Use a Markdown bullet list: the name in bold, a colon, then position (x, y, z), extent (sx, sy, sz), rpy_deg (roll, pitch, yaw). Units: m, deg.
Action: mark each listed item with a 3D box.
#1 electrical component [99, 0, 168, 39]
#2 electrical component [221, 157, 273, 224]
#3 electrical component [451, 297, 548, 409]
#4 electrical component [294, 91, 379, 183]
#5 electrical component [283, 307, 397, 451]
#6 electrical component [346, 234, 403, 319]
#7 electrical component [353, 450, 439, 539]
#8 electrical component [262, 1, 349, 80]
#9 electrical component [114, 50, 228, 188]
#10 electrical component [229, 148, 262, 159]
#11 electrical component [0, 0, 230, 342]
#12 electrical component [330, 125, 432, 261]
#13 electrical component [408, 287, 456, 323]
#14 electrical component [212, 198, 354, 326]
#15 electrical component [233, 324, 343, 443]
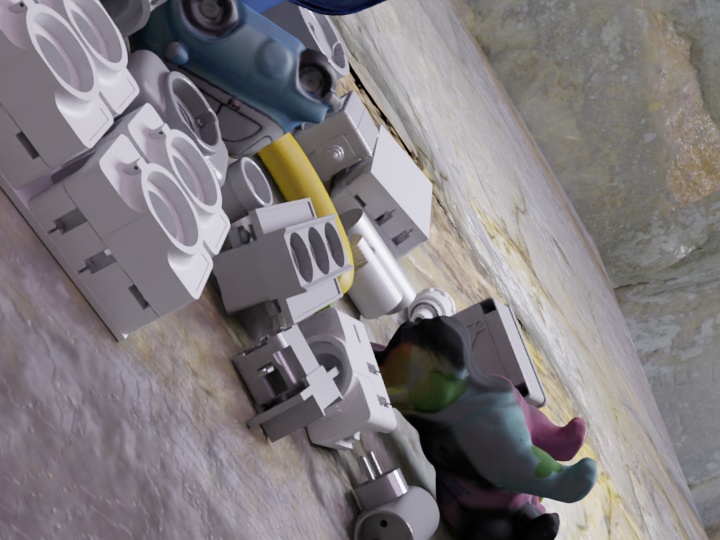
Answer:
- **electrical component**: position (-0.132, -0.211, 0.628), extent (0.105, 0.186, 0.060), rpy_deg (40, 28, -54)
- **electrical component**: position (-0.091, -0.052, 0.759), extent (0.040, 0.046, 0.040), rpy_deg (55, 18, -28)
- **electrical component**: position (0.109, 0.098, 1.036), extent (0.056, 0.109, 0.108), rpy_deg (29, 38, -58)
- **electrical component**: position (-0.025, -0.134, 1.060), extent (0.061, 0.062, 0.096), rpy_deg (58, 17, -17)
- **electrical component**: position (-0.018, 0.079, 0.778), extent (0.056, 0.050, 0.089), rpy_deg (32, 35, -61)
- **electrical component**: position (0.000, 0.000, 0.966), extent (0.081, 0.043, 0.043), rpy_deg (57, 18, -23)
- **electrical component**: position (0.020, 0.168, 0.771), extent (0.079, 0.043, 0.077), rpy_deg (65, 16, 6)
- **electrical component**: position (-0.064, -0.231, 1.090), extent (0.108, 0.060, 0.108), rpy_deg (55, 18, -28)
- **electrical component**: position (-0.127, -0.086, 0.677), extent (0.095, 0.059, 0.053), rpy_deg (54, 19, -31)
- **electrical component**: position (-0.101, -0.147, 0.863), extent (0.074, 0.052, 0.138), rpy_deg (38, 31, -57)
- **electrical component**: position (-0.148, -0.070, 0.589), extent (0.186, 0.060, 0.105), rpy_deg (57, 17, -21)
- **electrical component**: position (0.021, -0.075, 1.098), extent (0.089, 0.062, 0.150), rpy_deg (48, 20, -16)
- **electrical component**: position (0.070, 0.046, 1.112), extent (0.048, 0.048, 0.062), rpy_deg (63, 23, -1)
- **electrical component**: position (-0.055, -0.005, 0.760), extent (0.121, 0.063, 0.078), rpy_deg (-27, 99, -74)
- **electrical component**: position (-0.049, 0.072, 0.710), extent (0.063, 0.042, 0.081), rpy_deg (62, 16, 1)
